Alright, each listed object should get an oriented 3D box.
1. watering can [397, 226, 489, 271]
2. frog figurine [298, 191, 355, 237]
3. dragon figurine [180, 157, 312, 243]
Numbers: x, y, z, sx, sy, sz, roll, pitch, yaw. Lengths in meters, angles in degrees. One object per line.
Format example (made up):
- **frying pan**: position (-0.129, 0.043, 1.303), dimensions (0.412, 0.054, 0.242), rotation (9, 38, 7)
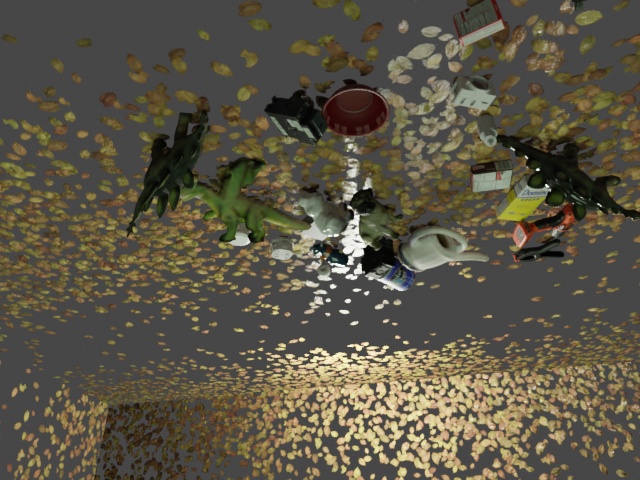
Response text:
- **watering can**: position (0.412, 0.044, 1.765), dimensions (0.344, 0.106, 0.221), rotation (26, 140, -38)
- **frog figurine**: position (0.005, -0.077, 1.534), dimensions (0.159, 0.141, 0.120), rotation (11, 128, -20)
- **dragon figurine**: position (-0.206, -0.121, 1.468), dimensions (0.411, 0.125, 0.237), rotation (-2, 129, -19)
